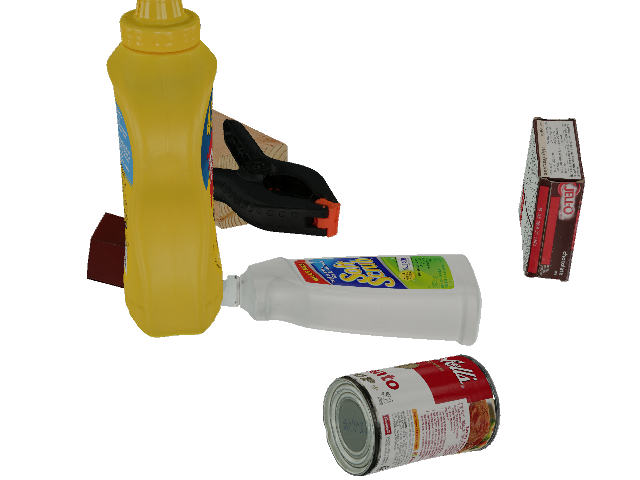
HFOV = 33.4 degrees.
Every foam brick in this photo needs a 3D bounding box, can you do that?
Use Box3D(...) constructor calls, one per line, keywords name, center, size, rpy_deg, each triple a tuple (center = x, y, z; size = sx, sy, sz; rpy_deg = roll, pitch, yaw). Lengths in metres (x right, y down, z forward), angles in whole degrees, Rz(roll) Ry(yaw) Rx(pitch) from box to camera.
Box3D(name="foam brick", center=(-0.189, 0.014, 1.071), size=(0.078, 0.051, 0.053), rpy_deg=(15, 33, 1))

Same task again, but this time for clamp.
Box3D(name="clamp", center=(-0.063, -0.044, 0.857), size=(0.120, 0.039, 0.172), rpy_deg=(-31, 45, -32))

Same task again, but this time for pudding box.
Box3D(name="pudding box", center=(0.183, -0.035, 0.847), size=(0.039, 0.090, 0.113), rpy_deg=(5, 32, 4))

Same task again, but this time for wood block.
Box3D(name="wood block", center=(-0.133, -0.094, 1.278), size=(0.090, 0.090, 0.206), rpy_deg=(-13, 27, -33))

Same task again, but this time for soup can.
Box3D(name="soup can", center=(0.061, 0.118, 0.726), size=(0.102, 0.068, 0.069), rpy_deg=(-6, 3, -30))

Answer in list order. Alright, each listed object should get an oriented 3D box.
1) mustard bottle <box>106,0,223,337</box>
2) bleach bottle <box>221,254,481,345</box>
Box3D(name="mustard bottle", center=(-0.084, -0.049, 0.584), size=(0.058, 0.192, 0.096), rpy_deg=(-2, 30, -6))
Box3D(name="bleach bottle", center=(0.026, 0.056, 1.057), size=(0.250, 0.068, 0.102), rpy_deg=(0, 29, -4))
